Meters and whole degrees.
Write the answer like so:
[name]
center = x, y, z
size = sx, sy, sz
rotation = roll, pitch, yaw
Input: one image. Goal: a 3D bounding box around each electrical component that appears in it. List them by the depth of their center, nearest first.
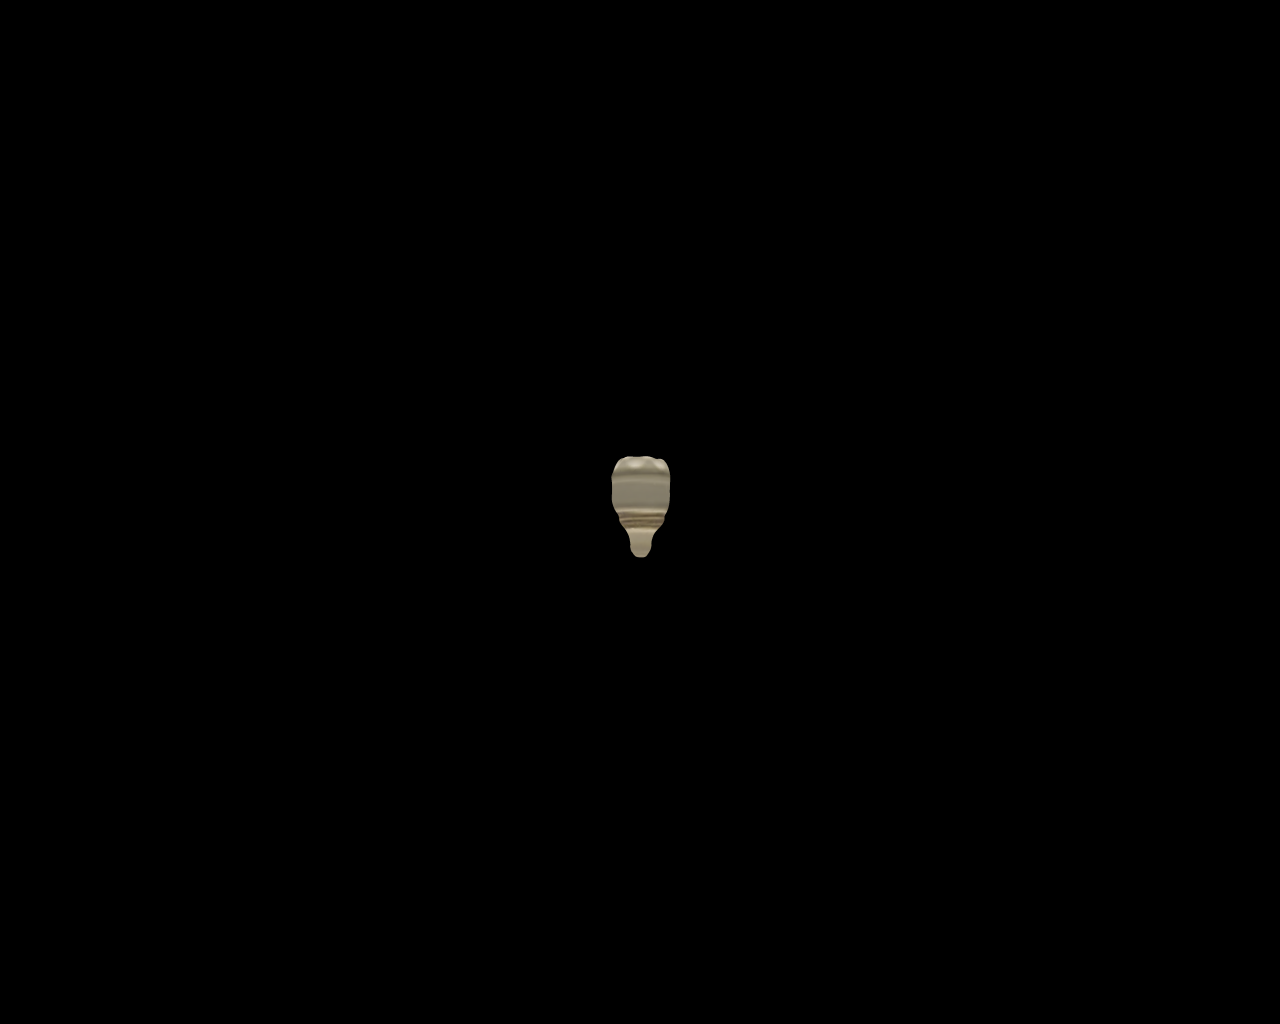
[electrical component]
center = 0.001, -0.003, 0.650
size = 0.035, 0.061, 0.035
rotation = 0, -4, 0
